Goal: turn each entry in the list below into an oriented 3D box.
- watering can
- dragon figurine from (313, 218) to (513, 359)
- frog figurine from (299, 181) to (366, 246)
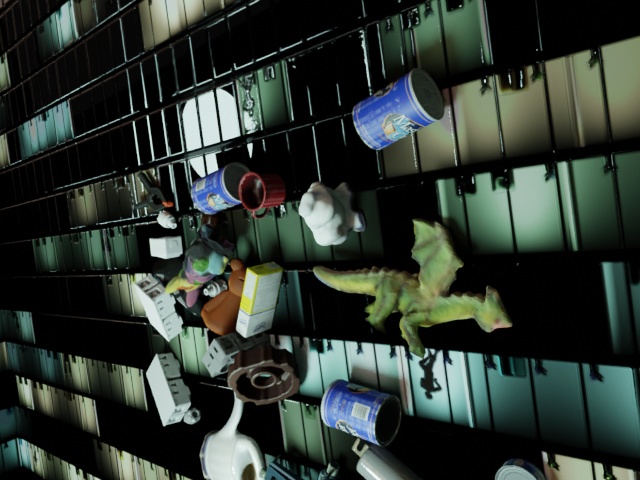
[{"bbox_3d":[-0.235,0.561,1.397,0.223,0.104,0.348,-13,88,42],"label":"watering can"},{"bbox_3d":[0.175,0.072,1.011,0.415,0.121,0.241,34,99,30],"label":"dragon figurine"},{"bbox_3d":[0.003,-0.054,1.079,0.122,0.160,0.137,-2,96,42],"label":"frog figurine"}]
